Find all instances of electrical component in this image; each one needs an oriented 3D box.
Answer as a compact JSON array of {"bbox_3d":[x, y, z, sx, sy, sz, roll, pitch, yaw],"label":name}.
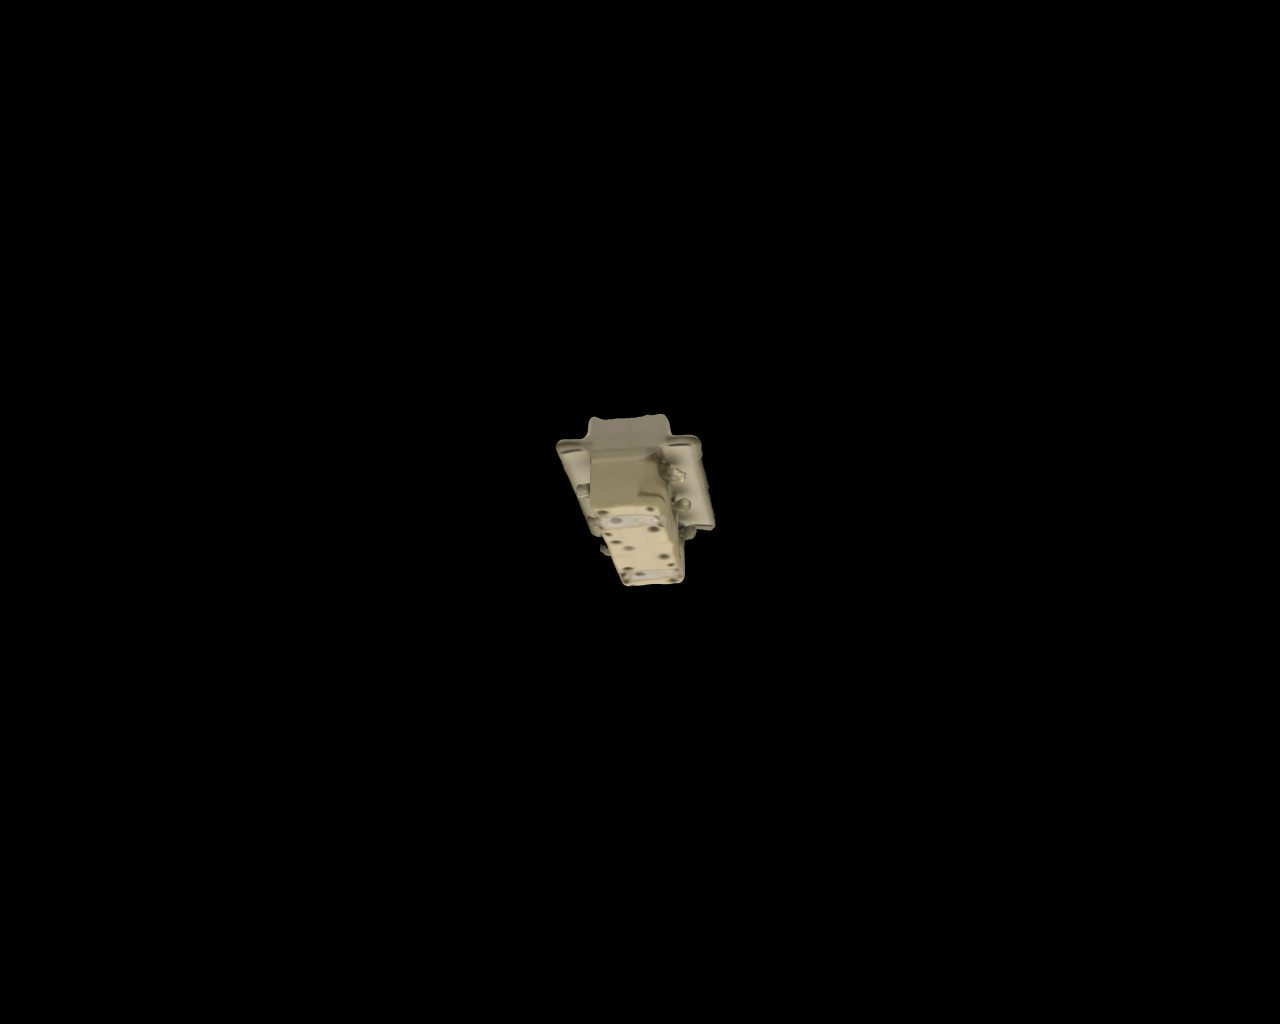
[{"bbox_3d":[0.001,-0.003,0.650,0.079,0.063,0.121,-3,-26,7],"label":"electrical component"}]
